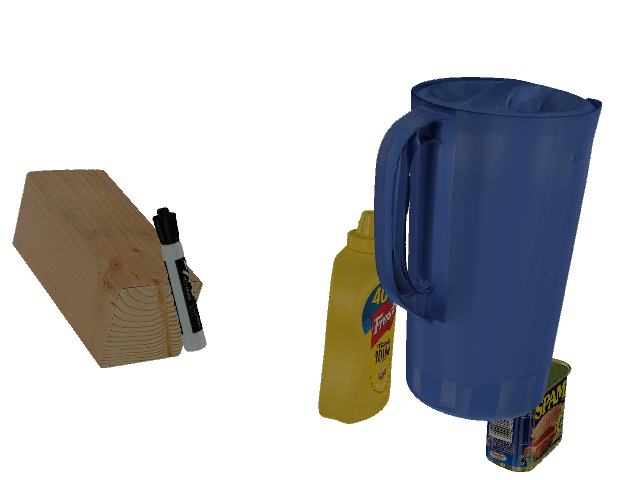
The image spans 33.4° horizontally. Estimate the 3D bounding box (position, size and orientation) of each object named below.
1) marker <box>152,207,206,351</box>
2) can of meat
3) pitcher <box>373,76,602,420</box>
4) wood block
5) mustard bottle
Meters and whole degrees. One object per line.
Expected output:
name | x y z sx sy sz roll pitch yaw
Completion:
marker | -0.115 0.032 0.869 0.020 0.121 0.020 -11 15 3
can of meat | 0.207 0.172 1.070 0.058 0.084 0.101 13 22 34
pitcher | 0.116 0.007 0.784 0.149 0.243 0.145 6 19 7
wood block | -0.212 0.021 1.040 0.090 0.091 0.206 -5 36 -40
mustard bottle | 0.039 0.066 0.991 0.058 0.192 0.096 12 17 27
